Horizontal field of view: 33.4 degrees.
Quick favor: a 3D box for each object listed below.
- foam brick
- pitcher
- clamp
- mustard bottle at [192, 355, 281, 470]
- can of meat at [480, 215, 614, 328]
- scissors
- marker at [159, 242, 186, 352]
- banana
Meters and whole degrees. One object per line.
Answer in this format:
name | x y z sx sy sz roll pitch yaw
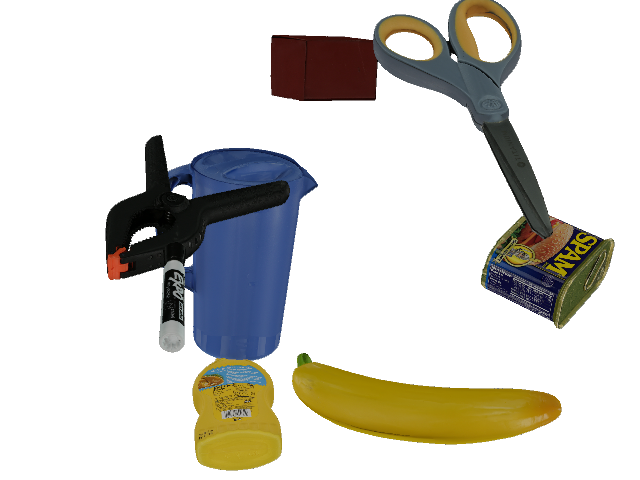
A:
foam brick | 0.003 -0.146 0.901 0.078 0.051 0.053 -6 16 -34
pitcher | -0.105 0.018 1.281 0.149 0.243 0.144 20 26 30
clamp | -0.150 -0.033 1.038 0.165 0.036 0.209 25 41 22
mustard bottle | -0.101 0.187 1.249 0.096 0.058 0.191 -5 28 -6
can of meat | 0.210 0.023 0.991 0.084 0.057 0.101 27 47 28
scissors | 0.073 -0.075 0.586 0.096 0.016 0.201 3 45 5
marker | -0.114 0.040 0.828 0.020 0.020 0.121 0 35 -6
banana | 0.057 0.106 0.715 0.198 0.037 0.069 9 34 26
